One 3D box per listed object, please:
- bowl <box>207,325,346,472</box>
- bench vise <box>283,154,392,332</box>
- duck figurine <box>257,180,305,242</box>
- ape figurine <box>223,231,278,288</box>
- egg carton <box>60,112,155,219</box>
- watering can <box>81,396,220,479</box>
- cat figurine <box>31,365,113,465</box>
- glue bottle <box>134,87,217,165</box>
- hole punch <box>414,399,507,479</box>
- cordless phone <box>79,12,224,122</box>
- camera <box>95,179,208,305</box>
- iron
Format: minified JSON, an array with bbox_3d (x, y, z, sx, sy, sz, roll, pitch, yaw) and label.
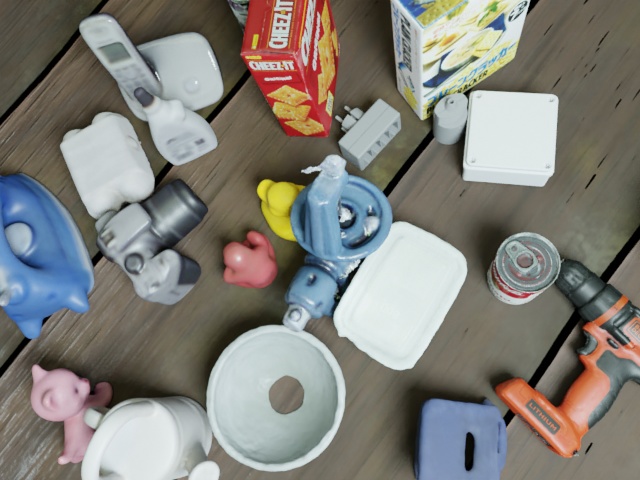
[{"bbox_3d":[-0.047,0.189,0.696,0.167,0.075,0.167,-2,75,9],"label":"bowl"},{"bbox_3d":[0.018,0.003,0.657,0.121,0.220,0.207,4,77,11],"label":"bench vise"},{"bbox_3d":[-0.038,-0.044,0.748,0.104,0.086,0.077,32,83,16],"label":"duck figurine"},{"bbox_3d":[-0.096,0.025,0.737,0.078,0.092,0.076,-40,73,-2],"label":"ape figurine"},{"bbox_3d":[-0.300,-0.107,0.818,0.107,0.069,0.150,-30,73,1],"label":"egg carton"},{"bbox_3d":[-0.194,0.230,0.648,0.172,0.194,0.101,-2,75,9],"label":"watering can"},{"bbox_3d":[-0.315,0.215,0.712,0.067,0.118,0.128,-15,74,6],"label":"cat figurine"},{"bbox_3d":[-0.199,-0.156,0.759,0.078,0.173,0.037,-24,73,3],"label":"glue bottle"},{"bbox_3d":[0.158,0.231,0.642,0.101,0.091,0.109,3,76,11],"label":"hole punch"},{"bbox_3d":[-0.224,-0.248,0.780,0.147,0.185,0.094,-17,73,5],"label":"cordless phone"},{"bbox_3d":[-0.212,-0.009,0.761,0.137,0.101,0.143,-42,73,-3],"label":"camera"},{"bbox_3d":[-0.411,-0.004,0.772,0.118,0.141,0.258,-28,73,2],"label":"iron"}]
